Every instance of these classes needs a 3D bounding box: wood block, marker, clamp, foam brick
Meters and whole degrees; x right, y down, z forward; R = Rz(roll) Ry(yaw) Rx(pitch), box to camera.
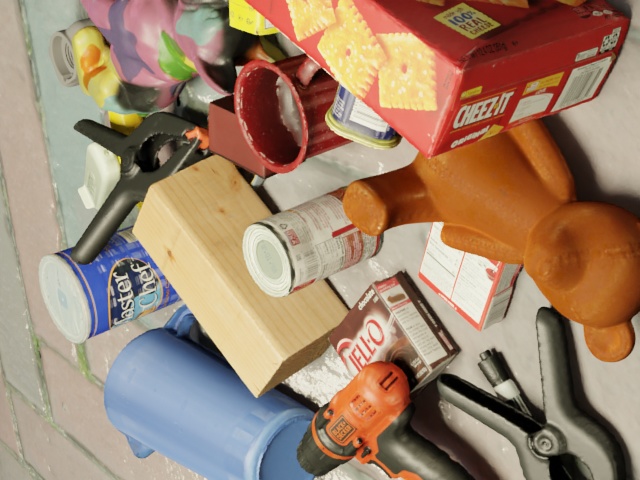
[{"bbox_3d":[-0.077,0.032,1.013,0.206,0.090,0.091,52,145,13],"label":"wood block"},{"bbox_3d":[0.159,0.140,0.835,0.121,0.020,0.020,60,145,9],"label":"marker"},{"bbox_3d":[-0.187,-0.064,1.084,0.210,0.036,0.164,-10,72,39],"label":"clamp"},{"bbox_3d":[0.164,0.146,0.800,0.120,0.039,0.171,-31,81,42],"label":"clamp"},{"bbox_3d":[-0.056,-0.097,0.960,0.078,0.052,0.051,28,130,37],"label":"foam brick"}]

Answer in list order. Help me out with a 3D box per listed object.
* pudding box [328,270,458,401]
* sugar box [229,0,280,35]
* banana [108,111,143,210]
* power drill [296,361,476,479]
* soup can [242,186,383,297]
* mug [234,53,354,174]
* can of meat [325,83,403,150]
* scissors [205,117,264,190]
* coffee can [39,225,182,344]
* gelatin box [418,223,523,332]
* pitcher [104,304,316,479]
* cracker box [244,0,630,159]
[{"bbox_3d":[0.061,0.092,0.922,0.090,0.039,0.114,55,144,16],"label":"pudding box"},{"bbox_3d":[-0.024,-0.249,0.800,0.048,0.093,0.176,28,128,42],"label":"sugar box"},{"bbox_3d":[-0.193,-0.089,1.162,0.070,0.037,0.198,-25,86,54],"label":"banana"},{"bbox_3d":[0.071,0.206,0.917,0.188,0.057,0.185,42,143,7],"label":"power drill"},{"bbox_3d":[-0.006,0.001,0.906,0.069,0.102,0.068,30,132,41],"label":"soup can"},{"bbox_3d":[-0.006,-0.116,0.859,0.093,0.081,0.117,54,143,19],"label":"mug"},{"bbox_3d":[0.050,-0.128,0.762,0.057,0.102,0.084,23,130,6],"label":"can of meat"},{"bbox_3d":[-0.115,-0.076,1.085,0.202,0.016,0.096,-13,97,55],"label":"scissors"},{"bbox_3d":[-0.226,0.043,1.188,0.103,0.140,0.103,30,131,42],"label":"coffee can"},{"bbox_3d":[0.116,0.013,0.812,0.073,0.030,0.089,43,138,33],"label":"gelatin box"},{"bbox_3d":[-0.108,0.179,1.134,0.243,0.144,0.149,19,135,43],"label":"pitcher"},{"bbox_3d":[0.062,-0.156,0.674,0.214,0.163,0.072,46,138,28],"label":"cracker box"}]
